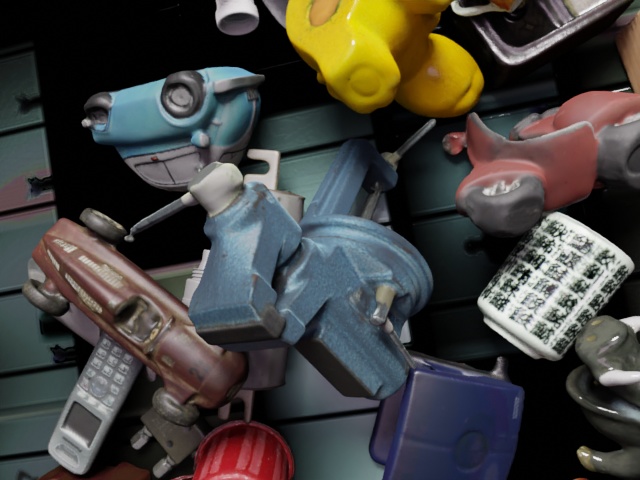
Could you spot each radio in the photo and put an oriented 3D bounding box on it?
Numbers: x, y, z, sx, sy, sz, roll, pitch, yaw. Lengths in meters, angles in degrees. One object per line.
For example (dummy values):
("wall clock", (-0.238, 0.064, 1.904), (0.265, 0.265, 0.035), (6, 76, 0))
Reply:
("radio", (0.146, -0.254, 0.457), (0.131, 0.073, 0.229), (-33, 83, 7))

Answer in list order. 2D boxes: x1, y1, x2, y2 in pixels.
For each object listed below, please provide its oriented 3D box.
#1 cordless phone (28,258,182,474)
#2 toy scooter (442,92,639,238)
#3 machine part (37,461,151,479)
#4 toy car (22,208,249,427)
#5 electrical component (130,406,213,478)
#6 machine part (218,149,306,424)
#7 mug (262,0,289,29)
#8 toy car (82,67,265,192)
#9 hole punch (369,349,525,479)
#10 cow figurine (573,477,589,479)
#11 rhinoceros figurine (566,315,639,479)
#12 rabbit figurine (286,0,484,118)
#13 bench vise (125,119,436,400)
("cordless phone", (-0.224, 0.111, 0.501), (0.147, 0.088, 0.184), (30, 97, 9))
("toy scooter", (0.176, -0.074, 0.436), (0.184, 0.135, 0.075), (-23, 124, -8))
("machine part", (-0.217, 0.298, 0.504), (0.179, 0.056, 0.179), (-1, 86, 10))
("toy car", (-0.143, 0.055, 0.418), (0.202, 0.053, 0.089), (38, 87, 5))
("electrical component", (-0.134, 0.178, 0.512), (0.094, 0.021, 0.063), (-43, 82, 5))
("machine part", (-0.059, 0.040, 0.478), (0.079, 0.079, 0.243), (7, 88, 9))
("mug", (-0.005, -0.255, 0.471), (0.107, 0.109, 0.081), (-38, 77, -7))
("toy car", (-0.124, -0.094, 0.484), (0.162, 0.109, 0.102), (-9, 104, 17))
("hole punch", (0.105, 0.159, 0.442), (0.116, 0.092, 0.142), (13, 86, 6))
("cow figurine", (0.179, 0.299, 0.425), (0.127, 0.085, 0.194), (-6, 89, 3))
("rhinoceros figurine", (0.252, 0.140, 0.394), (0.190, 0.112, 0.073), (49, 56, -2))
("rabbit figurine", (0.056, -0.149, 0.439), (0.163, 0.173, 0.121), (28, 98, 52))
("bench vise", (0.006, -0.004, 0.409), (0.223, 0.241, 0.129), (41, 140, -18))
